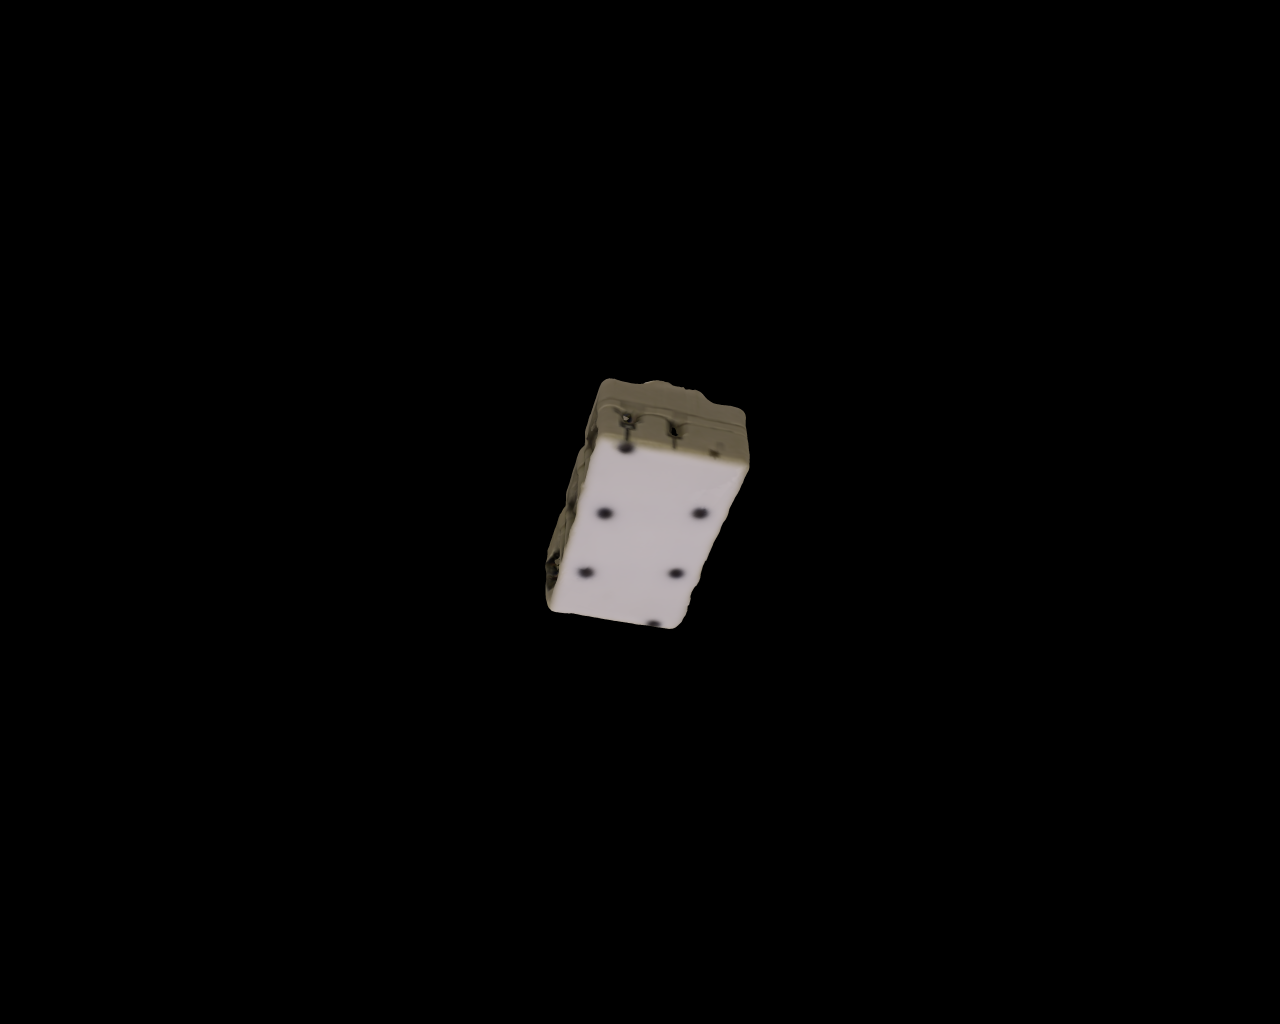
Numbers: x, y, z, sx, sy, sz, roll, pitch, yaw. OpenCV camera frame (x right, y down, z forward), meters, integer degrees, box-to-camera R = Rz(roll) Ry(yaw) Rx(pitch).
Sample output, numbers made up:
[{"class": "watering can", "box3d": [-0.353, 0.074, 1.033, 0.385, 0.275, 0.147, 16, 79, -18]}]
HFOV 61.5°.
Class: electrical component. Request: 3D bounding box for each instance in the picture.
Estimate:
[{"class": "electrical component", "box3d": [0.001, -0.003, 0.650, 0.089, 0.062, 0.150, 11, -47, -11]}]
